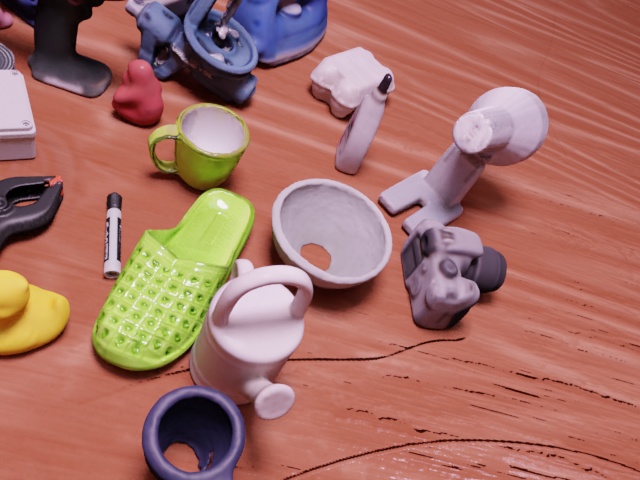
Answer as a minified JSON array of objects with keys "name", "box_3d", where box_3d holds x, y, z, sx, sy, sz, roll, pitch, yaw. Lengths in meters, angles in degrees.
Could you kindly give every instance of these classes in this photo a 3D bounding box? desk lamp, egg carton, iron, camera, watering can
[{"name":"desk lamp","box_3d":[0.223,-0.123,0.864,0.204,0.213,0.118,-30,71,-38]},{"name":"egg carton","box_3d":[0.058,-0.278,1.005,0.107,0.069,0.151,46,50,13]},{"name":"iron","box_3d":[-0.053,-0.411,1.008,0.118,0.141,0.259,45,50,13]},{"name":"camera","box_3d":[0.197,0.043,0.800,0.137,0.100,0.143,10,51,-18]},{"name":"watering can","box_3d":[-0.063,0.093,0.581,0.101,0.194,0.172,-22,66,-35]}]

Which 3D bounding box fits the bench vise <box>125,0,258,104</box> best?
[{"name":"bench vise","box_3d":[-0.174,-0.310,0.823,0.208,0.219,0.121,8,52,-19]}]

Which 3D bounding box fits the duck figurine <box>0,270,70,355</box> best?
[{"name":"duck figurine","box_3d":[-0.304,0.063,0.566,0.105,0.086,0.077,0,55,-24]}]

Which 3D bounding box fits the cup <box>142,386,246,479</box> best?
[{"name":"cup","box_3d":[-0.116,0.206,0.536,0.092,0.095,0.117,-24,67,-36]}]

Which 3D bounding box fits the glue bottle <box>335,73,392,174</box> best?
[{"name":"glue bottle","box_3d":[0.070,-0.183,0.867,0.037,0.173,0.078,15,50,-13]}]

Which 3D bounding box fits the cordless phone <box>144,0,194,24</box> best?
[{"name":"cordless phone","box_3d":[-0.231,-0.449,0.927,0.094,0.185,0.147,12,51,-16]}]

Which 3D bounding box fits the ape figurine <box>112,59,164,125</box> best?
[{"name":"ape figurine","box_3d":[-0.251,-0.212,0.798,0.078,0.092,0.076,-27,69,-37]}]

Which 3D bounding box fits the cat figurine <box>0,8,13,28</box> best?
[{"name":"cat figurine","box_3d":[-0.471,-0.348,0.785,0.067,0.117,0.128,23,49,-6]}]

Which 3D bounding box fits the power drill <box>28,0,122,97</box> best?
[{"name":"power drill","box_3d":[-0.320,-0.298,0.755,0.230,0.208,0.075,17,50,-12]}]

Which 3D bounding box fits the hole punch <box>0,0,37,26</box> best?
[{"name":"hole punch","box_3d":[-0.418,-0.387,0.857,0.108,0.091,0.101,36,48,5]}]

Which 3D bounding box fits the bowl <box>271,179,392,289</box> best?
[{"name":"bowl","box_3d":[0.007,0.003,0.762,0.168,0.074,0.167,13,51,-15]}]
